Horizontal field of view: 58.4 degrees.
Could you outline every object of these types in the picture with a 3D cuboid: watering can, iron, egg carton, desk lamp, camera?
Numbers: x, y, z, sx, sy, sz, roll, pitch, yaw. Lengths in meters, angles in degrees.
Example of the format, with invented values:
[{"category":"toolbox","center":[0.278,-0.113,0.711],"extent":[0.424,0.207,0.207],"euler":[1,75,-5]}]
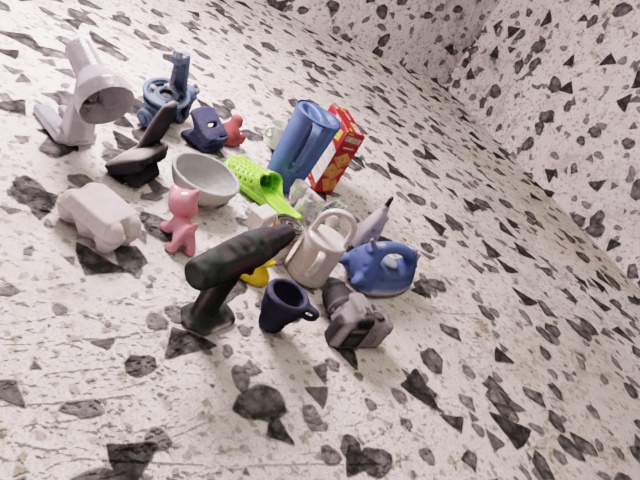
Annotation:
[{"category":"watering can","center":[0.010,0.004,1.296],"extent":[0.101,0.194,0.172],"euler":[17,33,-26]},{"category":"iron","center":[0.175,0.057,1.432],"extent":[0.259,0.141,0.118],"euler":[5,40,-40]},{"category":"egg carton","center":[-0.413,-0.044,1.081],"extent":[0.150,0.069,0.107],"euler":[38,30,8]},{"category":"desk lamp","center":[-0.509,-0.307,1.231],"extent":[0.203,0.213,0.118],"euler":[46,32,22]},{"category":"camera","center":[0.073,0.152,1.231],"extent":[0.144,0.100,0.136],"euler":[8,38,-37]}]

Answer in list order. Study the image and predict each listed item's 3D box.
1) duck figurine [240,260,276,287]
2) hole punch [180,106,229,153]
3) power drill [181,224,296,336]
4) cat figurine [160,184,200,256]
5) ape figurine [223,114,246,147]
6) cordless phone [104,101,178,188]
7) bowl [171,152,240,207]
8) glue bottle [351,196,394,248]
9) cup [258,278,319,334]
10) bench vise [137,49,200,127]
[{"category":"duck figurine","center":[-0.138,0.037,1.213],"extent":[0.104,0.086,0.078],"euler":[40,30,12]},{"category":"hole punch","center":[-0.302,-0.301,1.550],"extent":[0.101,0.091,0.109],"euler":[38,30,9]},{"category":"power drill","center":[-0.158,0.067,1.023],"extent":[0.075,0.208,0.230],"euler":[43,31,18]},{"category":"cat figurine","center":[-0.278,-0.051,1.175],"extent":[0.067,0.117,0.127],"euler":[8,38,-37]},{"category":"ape figurine","center":[-0.245,-0.315,1.626],"extent":[0.077,0.092,0.076],"euler":[43,31,17]},{"category":"cordless phone","center":[-0.382,-0.220,1.255],"extent":[0.094,0.185,0.147],"euler":[30,29,-5]},{"category":"bowl","center":[-0.276,-0.129,1.336],"extent":[0.168,0.074,0.167],"euler":[24,30,-15]},{"category":"glue bottle","center":[0.149,-0.048,1.530],"extent":[0.078,0.173,0.037],"euler":[1,42,-44]},{"category":"cup","center":[-0.068,0.142,1.116],"extent":[0.118,0.095,0.092],"euler":[30,29,-5]},{"category":"bench vise","center":[-0.383,-0.410,1.502],"extent":[0.121,0.219,0.207],"euler":[28,30,-9]}]
